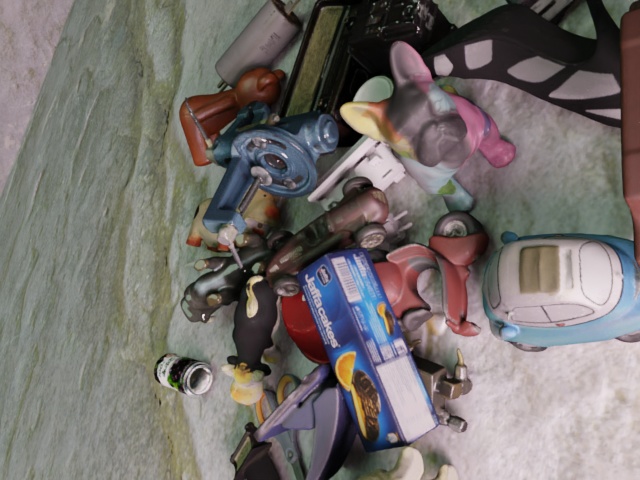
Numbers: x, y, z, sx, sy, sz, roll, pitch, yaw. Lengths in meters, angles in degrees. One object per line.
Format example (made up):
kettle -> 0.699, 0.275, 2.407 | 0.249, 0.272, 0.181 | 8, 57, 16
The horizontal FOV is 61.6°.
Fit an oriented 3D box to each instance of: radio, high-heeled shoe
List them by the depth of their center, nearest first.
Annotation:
high-heeled shoe -> 0.217, -0.168, 0.564 | 0.086, 0.145, 0.249 | -44, 25, -24
radio -> 0.024, -0.254, 0.811 | 0.131, 0.073, 0.229 | 12, 84, 49

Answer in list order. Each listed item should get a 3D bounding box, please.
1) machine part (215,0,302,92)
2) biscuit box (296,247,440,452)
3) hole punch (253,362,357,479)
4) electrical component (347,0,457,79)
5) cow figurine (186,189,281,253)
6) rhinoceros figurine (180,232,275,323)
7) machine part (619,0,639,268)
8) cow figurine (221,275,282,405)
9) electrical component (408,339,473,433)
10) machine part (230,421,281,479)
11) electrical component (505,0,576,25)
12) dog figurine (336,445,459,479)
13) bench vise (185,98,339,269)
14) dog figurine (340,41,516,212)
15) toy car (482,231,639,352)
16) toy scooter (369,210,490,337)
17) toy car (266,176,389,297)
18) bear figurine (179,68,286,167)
machine part -> -0.116, -0.360, 0.998 | 0.243, 0.079, 0.079 | -39, 49, 27
biscuit box -> 0.047, 0.109, 0.559 | 0.063, 0.059, 0.202 | -36, 71, 45
hole punch -> 0.005, 0.202, 0.604 | 0.092, 0.142, 0.116 | 41, 95, 23
electrical component -> 0.105, -0.256, 0.701 | 0.134, 0.114, 0.058 | 4, 72, 46
cow figurine -> -0.134, -0.038, 0.879 | 0.195, 0.085, 0.127 | 3, 82, 47
rhinoceros figurine -> -0.141, 0.060, 0.825 | 0.190, 0.112, 0.073 | -36, 78, 14
machine part -> 0.278, -0.061, 0.377 | 0.087, 0.201, 0.201 | -5, 69, 41
cow figurine -> -0.090, 0.136, 0.731 | 0.068, 0.098, 0.167 | 6, 71, 6
electrical component -> 0.115, 0.151, 0.573 | 0.102, 0.045, 0.078 | 4, 105, 49
machine part -> -0.076, 0.313, 0.694 | 0.139, 0.039, 0.084 | 49, 116, 44
electrical component -> 0.236, -0.263, 0.603 | 0.119, 0.074, 0.048 | -42, 49, 29
dog figurine -> 0.026, 0.279, 0.519 | 0.191, 0.172, 0.121 | -22, 48, 30
bench vise -> -0.095, -0.092, 0.709 | 0.224, 0.128, 0.240 | 5, 54, 25
dog figurine -> 0.105, -0.129, 0.572 | 0.108, 0.219, 0.192 | -46, 47, 18
toy car -> 0.209, 0.042, 0.479 | 0.162, 0.103, 0.109 | -8, 69, 45
toy scooter -> 0.110, 0.058, 0.592 | 0.184, 0.075, 0.135 | -28, 56, 25
toy car -> -0.001, -0.002, 0.670 | 0.202, 0.053, 0.089 | -31, 53, 29
bear figurine -> -0.146, -0.226, 0.965 | 0.196, 0.131, 0.120 | -15, 21, 9
